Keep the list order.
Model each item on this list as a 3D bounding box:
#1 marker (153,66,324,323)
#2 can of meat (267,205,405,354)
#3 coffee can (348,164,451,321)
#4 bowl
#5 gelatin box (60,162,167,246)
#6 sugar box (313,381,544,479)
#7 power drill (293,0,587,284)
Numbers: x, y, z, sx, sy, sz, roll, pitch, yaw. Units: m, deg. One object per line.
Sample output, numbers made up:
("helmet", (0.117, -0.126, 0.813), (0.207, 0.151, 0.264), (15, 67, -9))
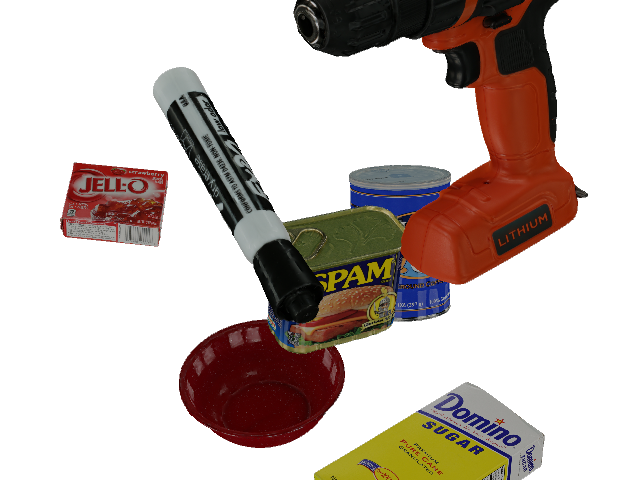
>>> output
("marker", (-0.031, -0.018, 0.384), (0.020, 0.121, 0.020), (-21, -35, -16))
("can of meat", (0.011, 0.030, 0.792), (0.102, 0.084, 0.057), (-12, 39, -22))
("coffee can", (0.081, 0.001, 1.087), (0.103, 0.140, 0.103), (-2, 14, 0))
("bowl", (-0.055, 0.150, 1.045), (0.162, 0.055, 0.162), (-3, 37, 2))
("gelatin box", (-0.188, -0.034, 0.980), (0.089, 0.073, 0.030), (6, -43, -6))
("sugar box", (0.091, 0.189, 0.882), (0.176, 0.048, 0.093), (-28, 42, -28))
("power drill", (0.073, -0.074, 0.545), (0.184, 0.188, 0.057), (-26, 37, -27))
